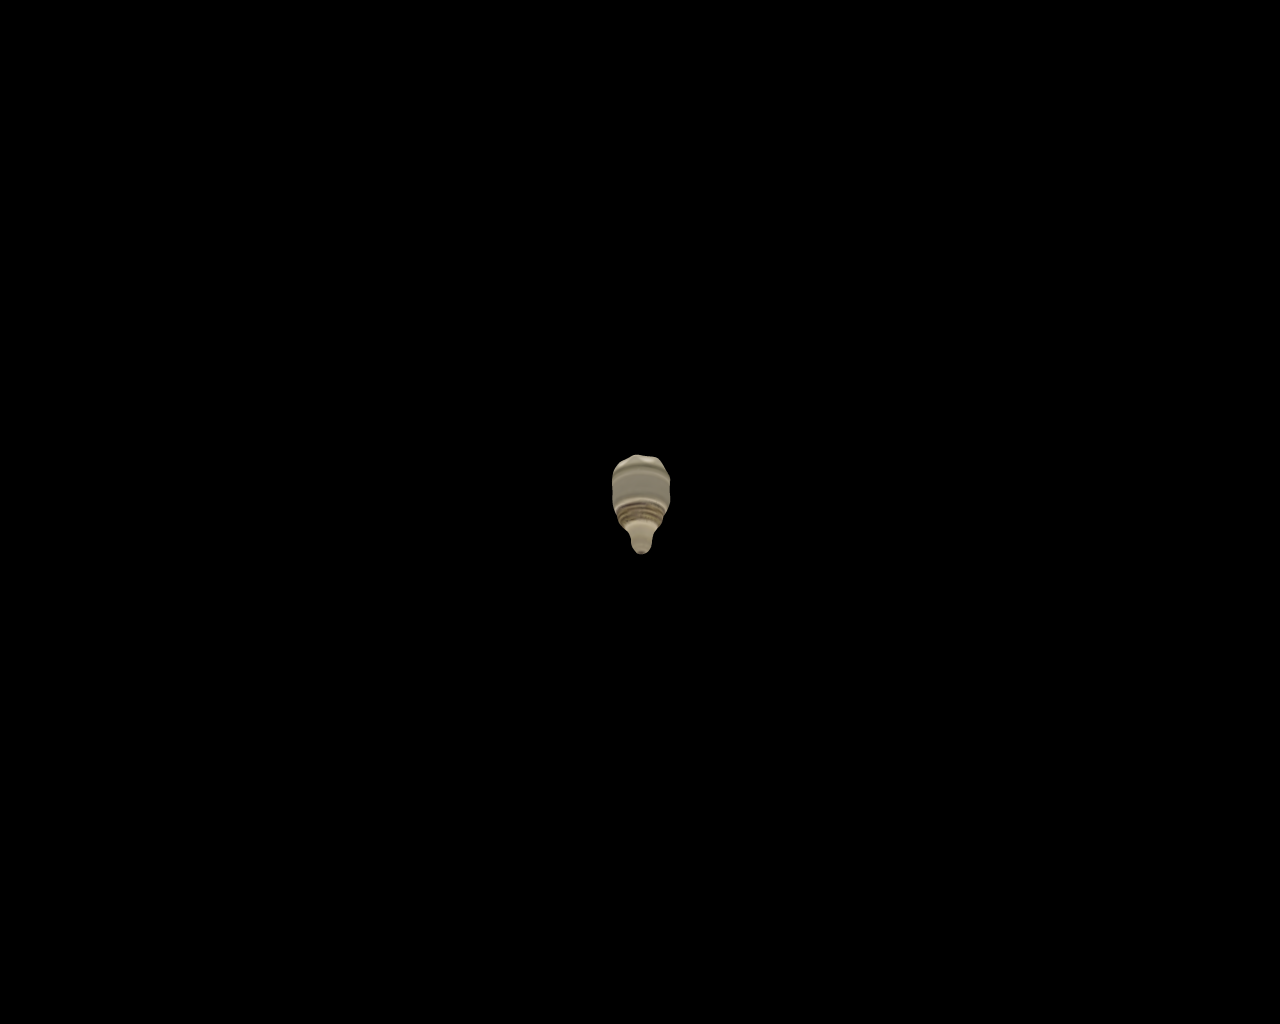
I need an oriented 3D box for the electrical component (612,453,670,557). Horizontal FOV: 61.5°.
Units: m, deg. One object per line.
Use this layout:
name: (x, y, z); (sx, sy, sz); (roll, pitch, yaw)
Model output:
electrical component: (0.001, -0.003, 0.650); (0.035, 0.061, 0.035); (0, -27, 0)
